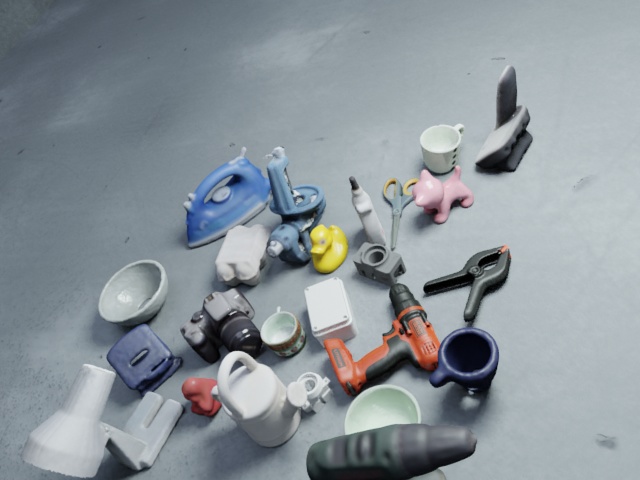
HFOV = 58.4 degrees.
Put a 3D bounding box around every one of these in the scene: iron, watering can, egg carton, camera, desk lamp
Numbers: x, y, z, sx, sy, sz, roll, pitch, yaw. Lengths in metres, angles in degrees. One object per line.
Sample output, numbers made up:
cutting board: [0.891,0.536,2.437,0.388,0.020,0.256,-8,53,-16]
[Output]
iron: [-0.239,-0.102,1.360,0.258,0.142,0.118,-40,45,-12]
watering can: [-0.103,0.252,0.935,0.172,0.195,0.101,-19,45,9]
egg carton: [-0.165,0.031,1.254,0.107,0.070,0.150,-4,49,23]
camera: [-0.185,0.175,1.111,0.143,0.101,0.136,-39,45,-11]
desk lamp: [-0.373,0.322,0.988,0.117,0.214,0.203,8,55,31]

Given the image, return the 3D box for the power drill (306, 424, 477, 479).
power drill: [0.108,0.310,0.769,0.229,0.209,0.075,-11,47,17]

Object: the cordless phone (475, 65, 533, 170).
cordless phone: [0.366,-0.247,1.166,0.093,0.185,0.148,12,57,34]

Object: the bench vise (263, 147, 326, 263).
bench vise: [-0.058,-0.070,1.186,0.121,0.220,0.207,-12,47,17]

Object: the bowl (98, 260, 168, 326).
bowl: [-0.402,0.129,1.277,0.167,0.075,0.167,-13,46,15]

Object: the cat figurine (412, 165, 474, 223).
cat figurine: [0.236,-0.099,1.143,0.128,0.118,0.067,-35,45,-7]

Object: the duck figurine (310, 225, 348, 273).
duck figurine: [0.011,0.004,1.182,0.077,0.086,0.105,4,53,29]

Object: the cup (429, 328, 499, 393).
cup: [0.226,0.205,0.889,0.118,0.095,0.091,-35,45,-7]

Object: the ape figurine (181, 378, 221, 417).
ape figurine: [-0.219,0.279,1.039,0.076,0.092,0.077,-35,45,-7]

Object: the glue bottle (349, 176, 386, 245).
glue bottle: [0.089,-0.063,1.142,0.037,0.174,0.078,-23,44,5]

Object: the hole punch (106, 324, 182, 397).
hole punch: [-0.350,0.238,1.141,0.109,0.091,0.100,-43,46,-14]
